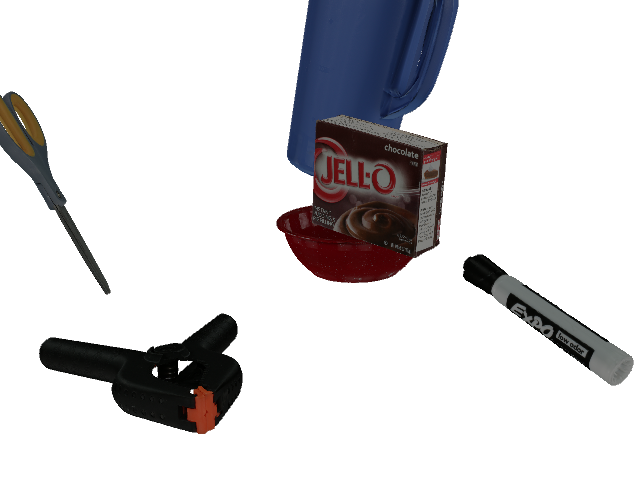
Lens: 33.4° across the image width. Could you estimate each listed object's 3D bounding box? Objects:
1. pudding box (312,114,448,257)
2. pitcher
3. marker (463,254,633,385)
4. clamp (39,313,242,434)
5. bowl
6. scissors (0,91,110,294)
[{"bbox_3d":[0.045,-0.046,0.859,0.114,0.090,0.039,19,27,36],"label":"pudding box"},{"bbox_3d":[0.046,-0.181,1.080,0.145,0.243,0.149,12,18,-1],"label":"pitcher"},{"bbox_3d":[0.125,0.041,0.605,0.020,0.020,0.121,0,28,-41],"label":"marker"},{"bbox_3d":[-0.108,0.096,0.810,0.164,0.036,0.210,-10,14,-28],"label":"clamp"},{"bbox_3d":[0.036,0.004,1.100,0.162,0.055,0.162,-1,15,0],"label":"bowl"},{"bbox_3d":[-0.236,-0.052,0.941,0.016,0.201,0.096,-27,24,9],"label":"scissors"}]
